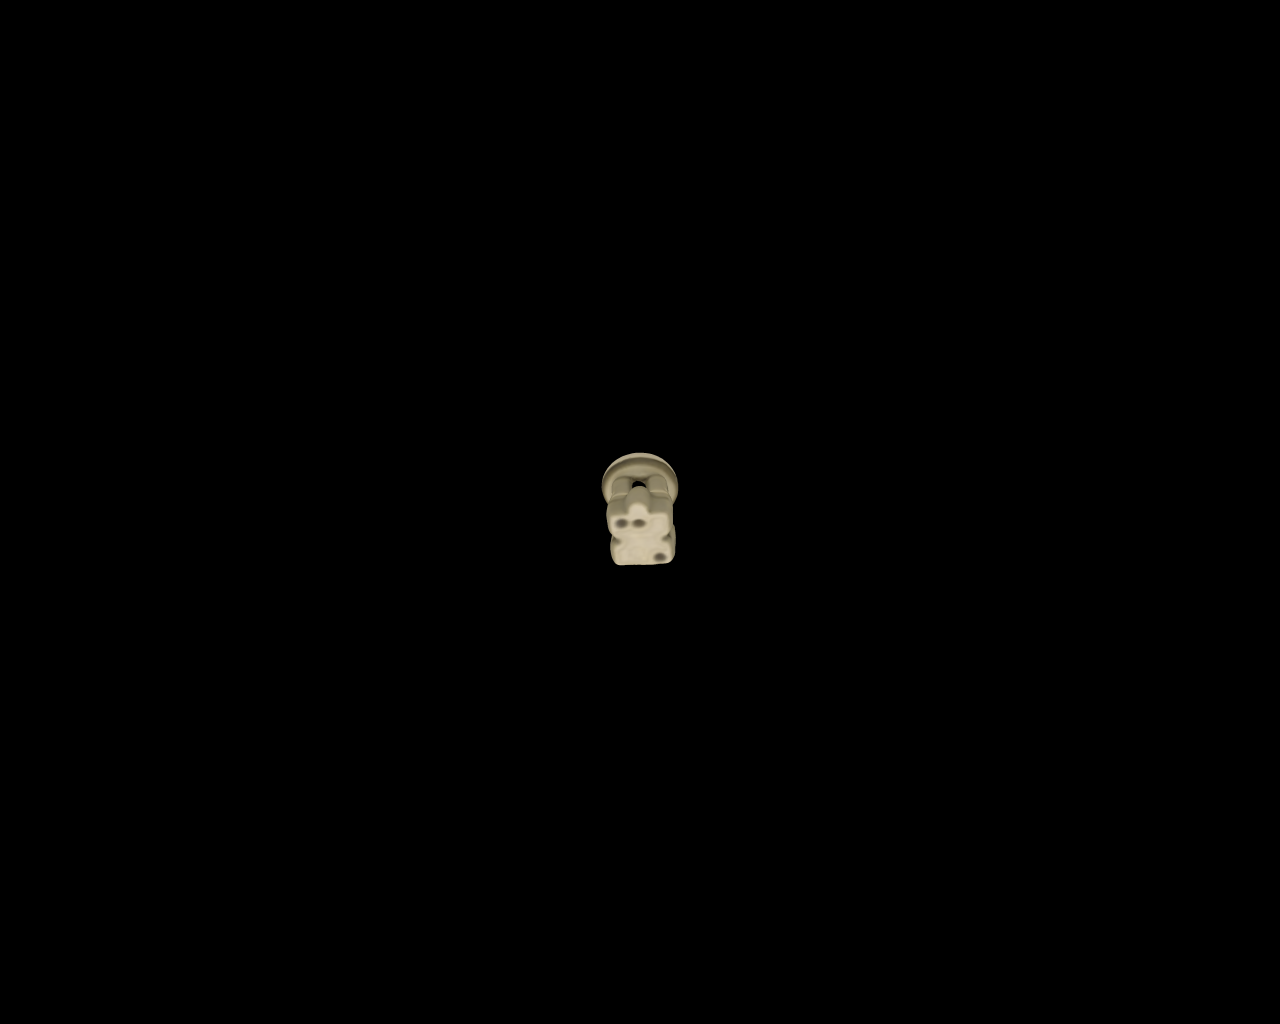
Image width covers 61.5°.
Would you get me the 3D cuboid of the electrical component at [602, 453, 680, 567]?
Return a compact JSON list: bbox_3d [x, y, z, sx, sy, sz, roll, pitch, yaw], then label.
[{"bbox_3d":[0.001,-0.003,0.650,0.048,0.066,0.055,-2,43,2],"label":"electrical component"}]
